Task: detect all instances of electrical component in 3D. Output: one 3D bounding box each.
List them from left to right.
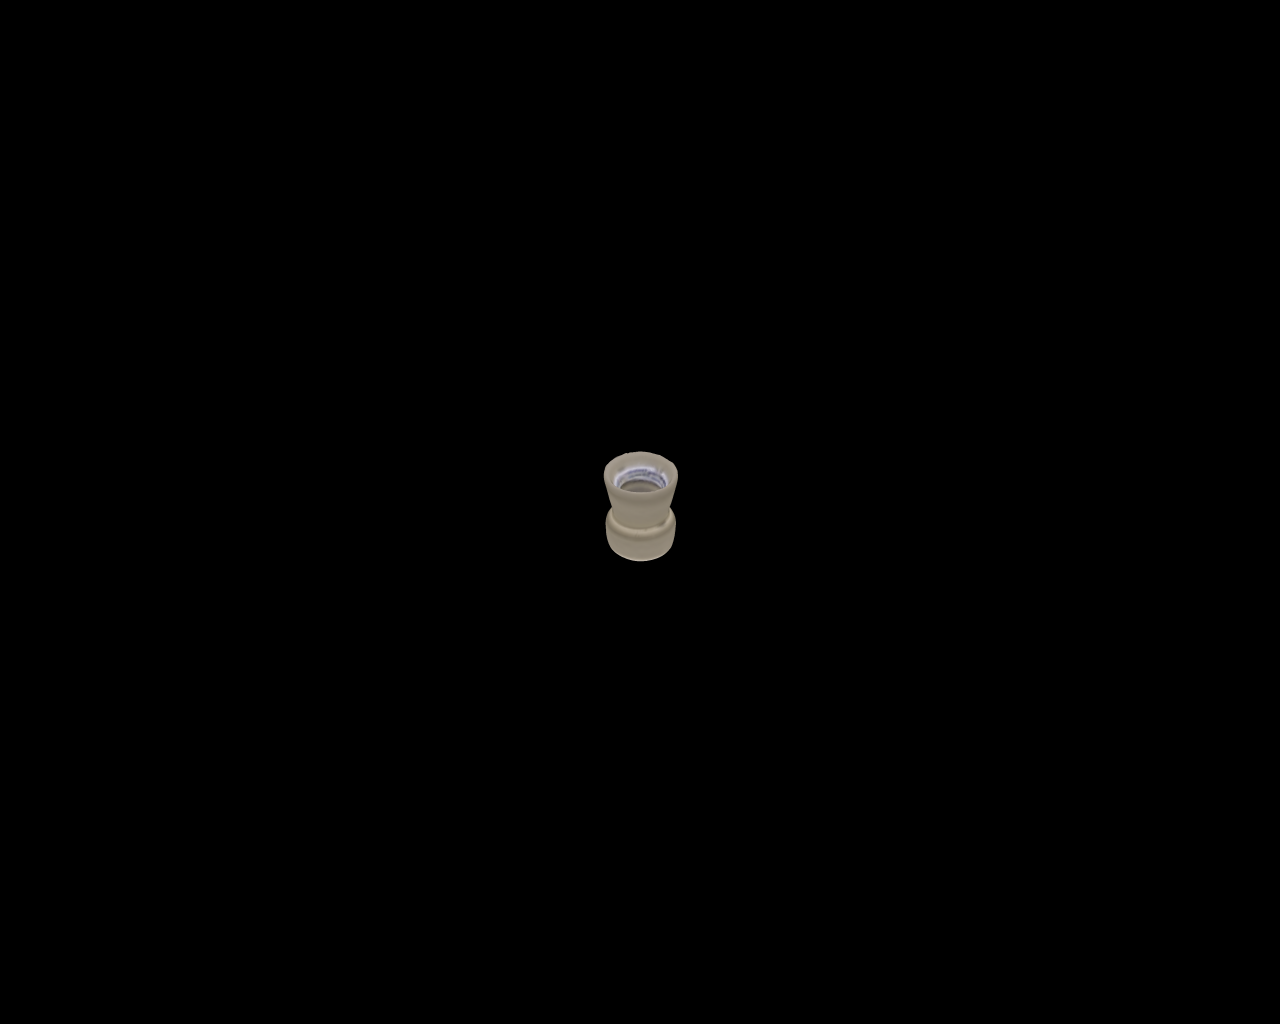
[{"bbox_3d":[0.001,-0.003,0.650,0.045,0.055,0.045,0,38,0],"label":"electrical component"}]
